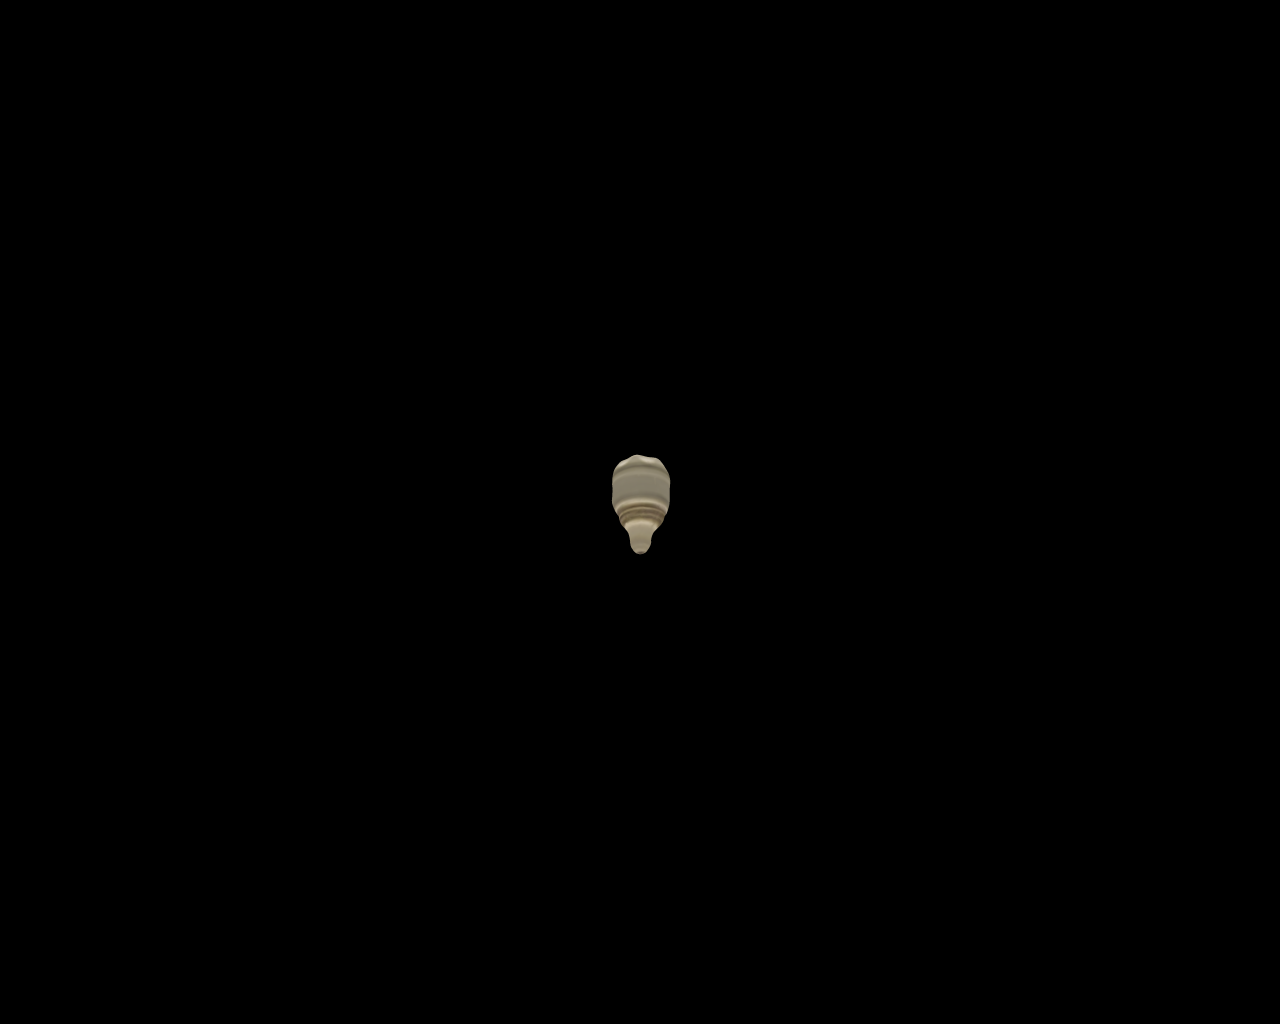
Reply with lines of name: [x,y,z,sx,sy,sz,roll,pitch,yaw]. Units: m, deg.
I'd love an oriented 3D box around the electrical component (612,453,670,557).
electrical component: [0.001,-0.003,0.650,0.035,0.061,0.035,0,-27,0]
